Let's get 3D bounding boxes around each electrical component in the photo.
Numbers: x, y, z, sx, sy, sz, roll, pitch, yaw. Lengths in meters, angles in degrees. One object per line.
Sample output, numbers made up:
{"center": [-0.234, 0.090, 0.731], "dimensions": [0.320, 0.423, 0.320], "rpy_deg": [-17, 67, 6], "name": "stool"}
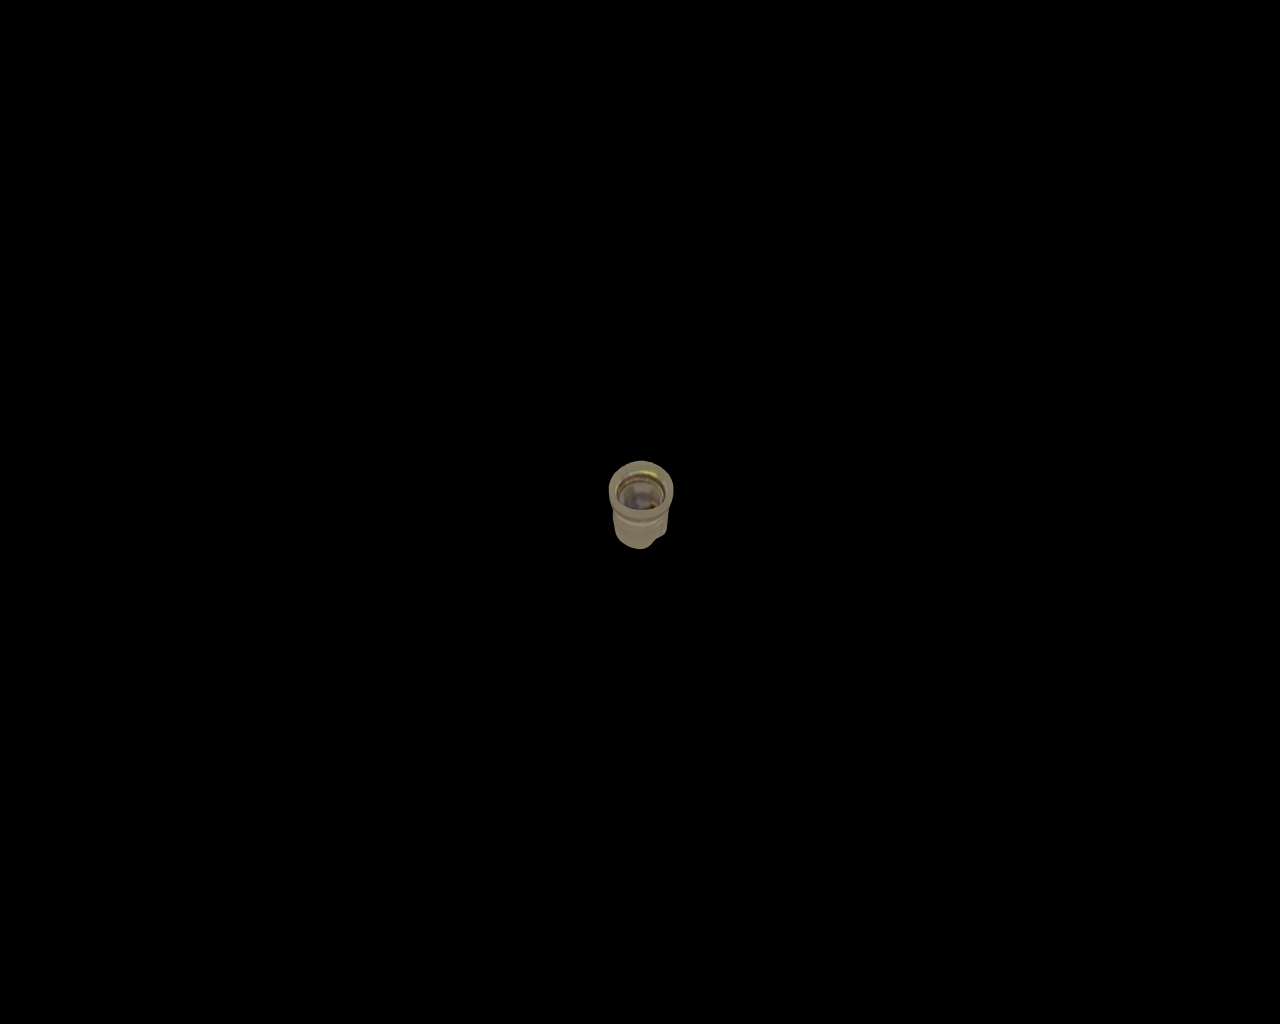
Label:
{"center": [0.001, -0.003, 0.650], "dimensions": [0.040, 0.040, 0.046], "rpy_deg": [0, -36, 0], "name": "electrical component"}
